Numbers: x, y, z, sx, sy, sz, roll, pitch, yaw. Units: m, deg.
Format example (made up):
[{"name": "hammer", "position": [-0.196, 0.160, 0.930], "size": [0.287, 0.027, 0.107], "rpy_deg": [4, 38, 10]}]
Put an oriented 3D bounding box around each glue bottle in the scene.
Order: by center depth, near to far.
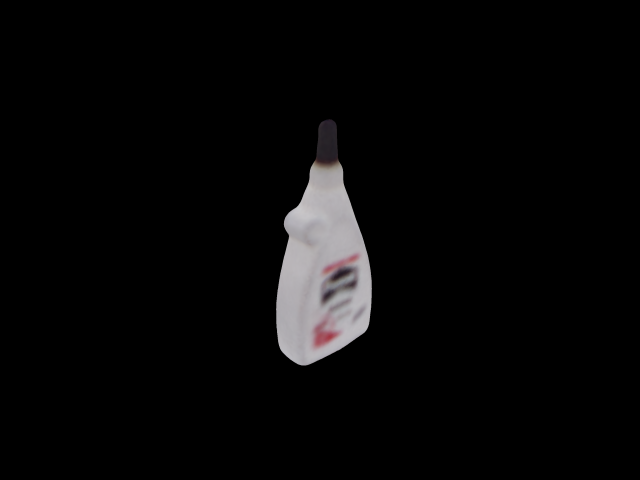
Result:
[{"name": "glue bottle", "position": [0.004, 0.001, 0.400], "size": [0.037, 0.173, 0.078], "rpy_deg": [25, 37, 39]}]
